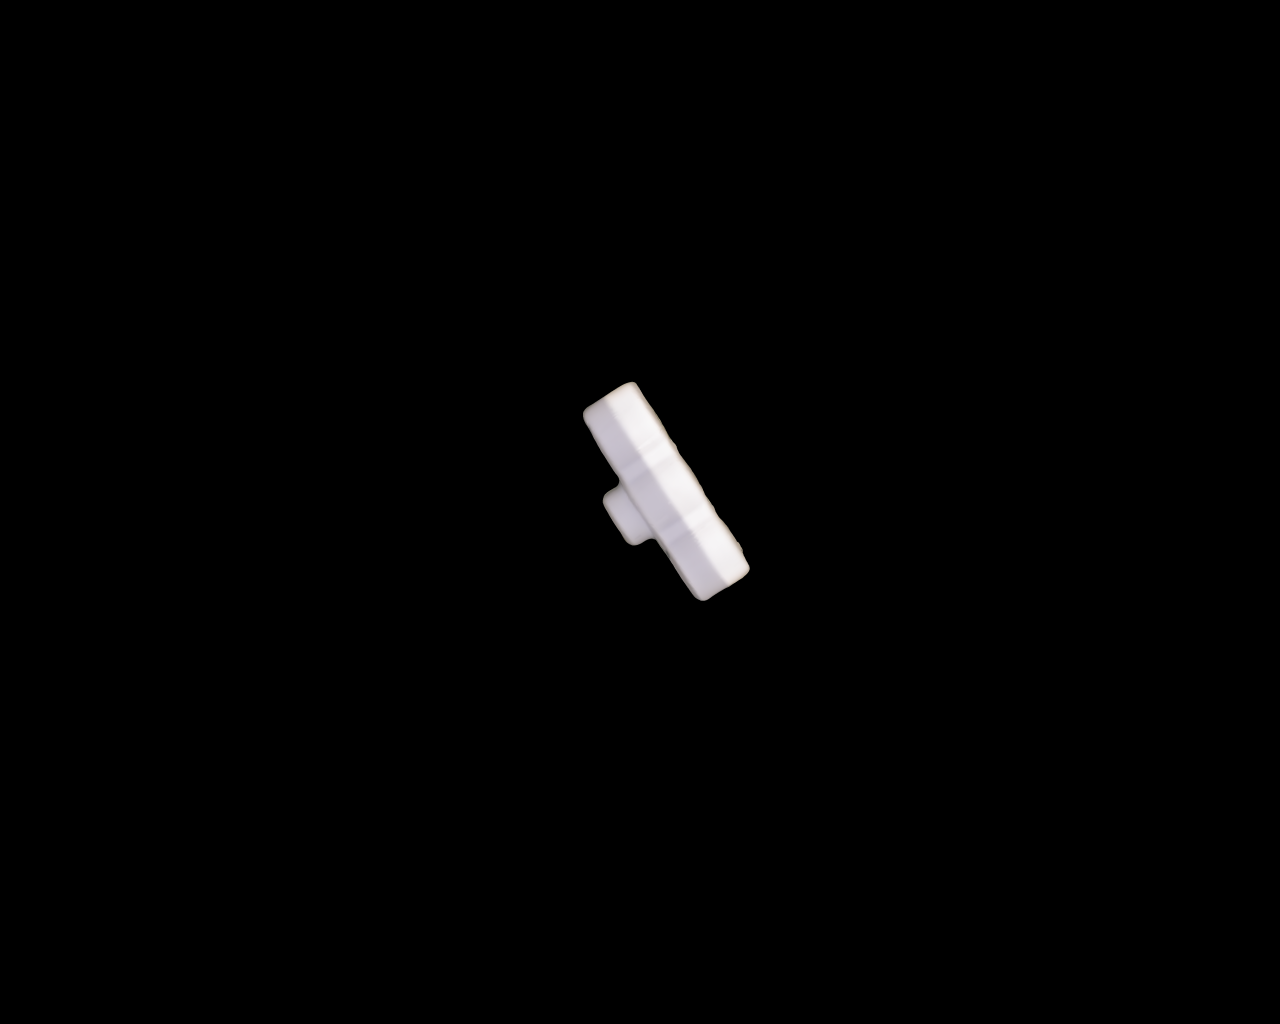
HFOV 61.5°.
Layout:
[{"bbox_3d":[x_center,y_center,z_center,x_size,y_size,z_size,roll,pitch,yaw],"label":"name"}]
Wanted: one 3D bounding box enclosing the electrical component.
[{"bbox_3d":[0.001,-0.003,0.650,0.074,0.138,0.052,-32,4,2],"label":"electrical component"}]
